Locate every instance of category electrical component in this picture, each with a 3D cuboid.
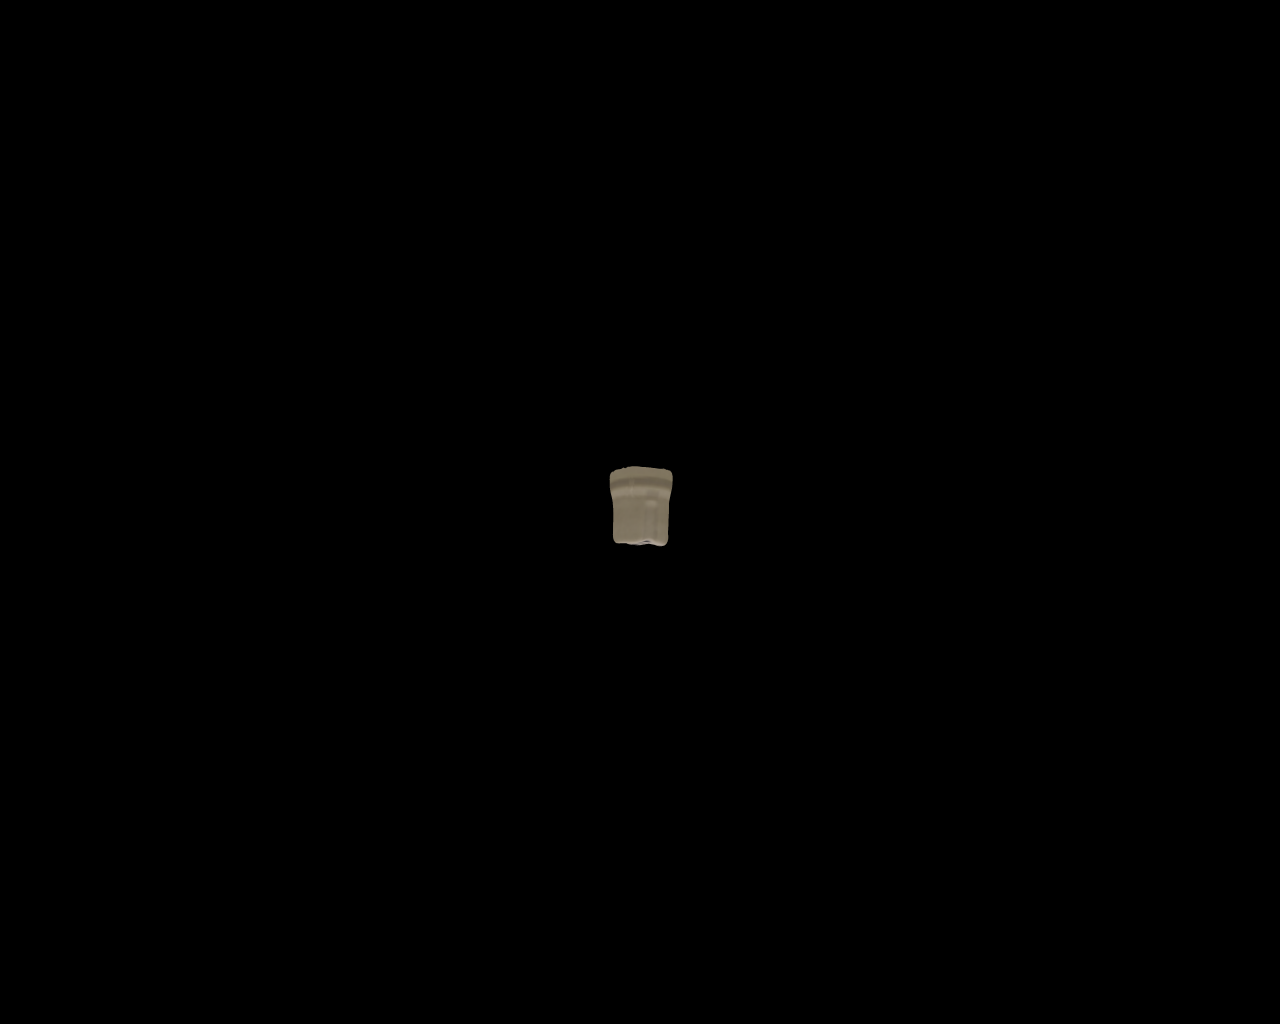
[{"bbox_3d":[0.001,-0.003,0.650,0.040,0.046,0.040,0,-10,0],"label":"electrical component"}]
